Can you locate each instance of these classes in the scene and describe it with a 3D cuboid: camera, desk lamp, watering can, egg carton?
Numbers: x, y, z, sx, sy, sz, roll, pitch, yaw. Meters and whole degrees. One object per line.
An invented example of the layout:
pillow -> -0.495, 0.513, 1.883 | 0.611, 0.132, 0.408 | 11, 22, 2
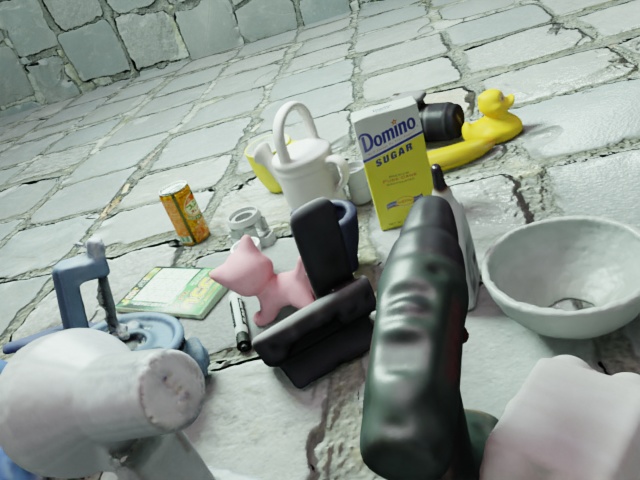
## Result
camera -> 0.181, -0.214, 1.036 | 0.136, 0.101, 0.143 | 3, 37, 35
desk lamp -> -0.135, 0.169, 0.467 | 0.202, 0.214, 0.118 | -1, 35, 30
watering can -> -0.033, -0.125, 0.919 | 0.172, 0.194, 0.101 | -7, 32, 20
egg carton -> 0.194, 0.156, 0.440 | 0.107, 0.069, 0.150 | 11, 42, 42

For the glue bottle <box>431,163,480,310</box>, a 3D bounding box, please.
glue bottle -> 0.146, -0.008, 0.638 | 0.037, 0.173, 0.078 | -4, 33, 25

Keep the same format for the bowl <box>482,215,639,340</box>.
bowl -> 0.253, 0.048, 0.581 | 0.167, 0.075, 0.167 | -14, 30, 9

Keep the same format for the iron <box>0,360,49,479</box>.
iron -> -0.373, 0.205, 0.620 | 0.119, 0.142, 0.257 | -30, 31, -17

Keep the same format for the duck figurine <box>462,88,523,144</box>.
duck figurine -> 0.293, -0.216, 0.989 | 0.104, 0.086, 0.077 | -18, 29, 2

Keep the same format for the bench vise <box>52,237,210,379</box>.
bench vise -> -0.241, 0.119, 0.607 | 0.121, 0.220, 0.208 | 14, 44, 45

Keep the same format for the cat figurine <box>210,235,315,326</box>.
cat figurine -> -0.067, 0.047, 0.728 | 0.127, 0.118, 0.067 | -7, 32, 22

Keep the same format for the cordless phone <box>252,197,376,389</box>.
cordless phone -> -0.020, 0.052, 0.623 | 0.148, 0.185, 0.093 | -30, 31, -18

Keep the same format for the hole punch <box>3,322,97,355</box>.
hole punch -> -0.341, 0.142, 0.760 | 0.108, 0.091, 0.101 | -6, 32, 22

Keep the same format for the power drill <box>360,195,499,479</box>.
power drill -> 0.090, 0.104, 0.446 | 0.075, 0.209, 0.230 | -6, 32, 22

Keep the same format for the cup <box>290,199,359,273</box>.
cup -> 0.007, 0.003, 0.782 | 0.092, 0.095, 0.117 | -36, 34, -27
